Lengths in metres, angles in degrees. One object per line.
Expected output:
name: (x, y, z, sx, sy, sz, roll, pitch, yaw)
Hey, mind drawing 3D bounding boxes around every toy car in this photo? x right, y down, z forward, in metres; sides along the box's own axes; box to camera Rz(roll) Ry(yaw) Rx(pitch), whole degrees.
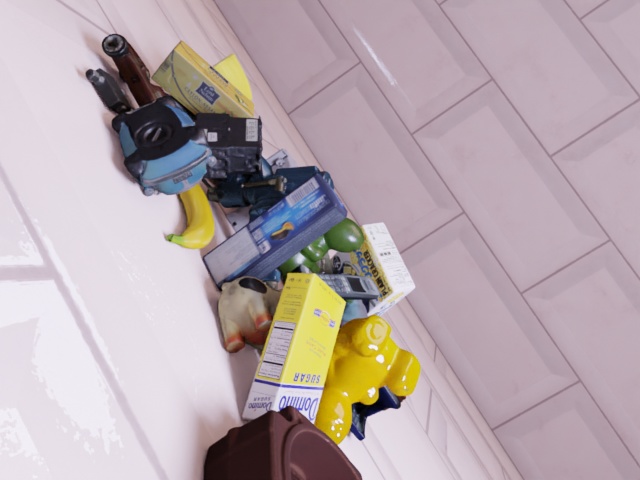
toy car: (-0.273, -0.230, 0.836, 0.202, 0.053, 0.089, 57, -12, 14)
toy car: (-0.209, -0.114, 0.726, 0.162, 0.109, 0.102, 49, -19, 35)

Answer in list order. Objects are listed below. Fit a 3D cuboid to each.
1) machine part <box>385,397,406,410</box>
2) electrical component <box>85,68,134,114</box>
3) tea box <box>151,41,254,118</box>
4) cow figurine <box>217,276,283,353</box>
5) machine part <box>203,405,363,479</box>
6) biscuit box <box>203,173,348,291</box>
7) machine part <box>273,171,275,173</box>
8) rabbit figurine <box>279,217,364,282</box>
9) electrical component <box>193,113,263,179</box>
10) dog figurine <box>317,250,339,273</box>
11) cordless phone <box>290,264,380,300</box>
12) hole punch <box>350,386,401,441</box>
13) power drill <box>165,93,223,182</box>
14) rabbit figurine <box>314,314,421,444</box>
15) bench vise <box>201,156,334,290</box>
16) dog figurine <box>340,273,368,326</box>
machine part: (0.110, 0.268, 1.125, 0.179, 0.056, 0.179, 53, 11, -15)
electrical component: (-0.300, -0.210, 0.773, 0.063, 0.021, 0.094, 58, 3, 8)
tea box: (-0.198, -0.257, 0.935, 0.169, 0.068, 0.098, 37, 20, -24)
cow figurine: (-0.066, 0.103, 0.736, 0.194, 0.085, 0.127, 35, 24, -53)
machine part: (-0.009, 0.263, 0.467, 0.201, 0.087, 0.201, 50, 12, -24)
biscuit box: (-0.060, -0.005, 0.743, 0.059, 0.203, 0.062, 58, 8, 22)
machine part: (-0.105, -0.098, 1.046, 0.079, 0.079, 0.243, 51, -11, -30)
rabbit figurine: (-0.002, -0.003, 1.053, 0.121, 0.170, 0.159, -3, 72, -80)
electrical component: (-0.155, -0.147, 0.830, 0.115, 0.134, 0.058, -96, -172, -52)
dog figurine: (-0.047, 0.003, 1.147, 0.172, 0.121, 0.190, 10, 57, -30)
cordless phone: (0.037, 0.116, 0.914, 0.184, 0.088, 0.147, 3, 43, -32)
hole punch: (0.052, 0.248, 0.870, 0.142, 0.092, 0.116, 53, -19, -4)
power drill: (-0.219, -0.212, 1.019, 0.231, 0.086, 0.207, 48, 8, -30)
rabbit figurine: (0.025, 0.192, 0.728, 0.162, 0.173, 0.121, -2, -45, 47)
bench vise: (-0.091, -0.031, 0.868, 0.128, 0.224, 0.240, 70, 22, -72)
dog figurine: (0.061, 0.181, 1.035, 0.219, 0.108, 0.191, 62, 8, 9)
